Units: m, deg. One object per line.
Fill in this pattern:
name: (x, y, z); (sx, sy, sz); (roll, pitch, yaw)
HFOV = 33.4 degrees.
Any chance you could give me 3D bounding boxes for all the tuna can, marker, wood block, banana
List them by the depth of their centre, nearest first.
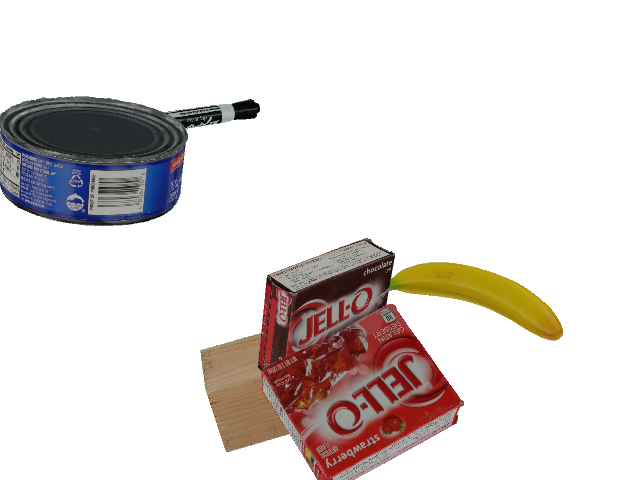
tuna can: (-0.106, -0.038, 0.499); (0.086, 0.034, 0.086); (8, 24, -4)
marker: (-0.113, -0.116, 1.004); (0.120, 0.020, 0.020); (-12, 5, -25)
banana: (0.158, 0.057, 1.096); (0.198, 0.069, 0.037); (12, -40, 24)
wood block: (-0.023, 0.153, 1.206); (0.206, 0.091, 0.090); (-15, 26, -3)

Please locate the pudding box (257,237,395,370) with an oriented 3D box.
pudding box: (0.005, 0.056, 0.853); (0.113, 0.090, 0.039); (-22, 42, -40)

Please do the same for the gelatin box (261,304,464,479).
gelatin box: (0.022, 0.086, 0.590); (0.089, 0.073, 0.030); (-25, -29, -17)
